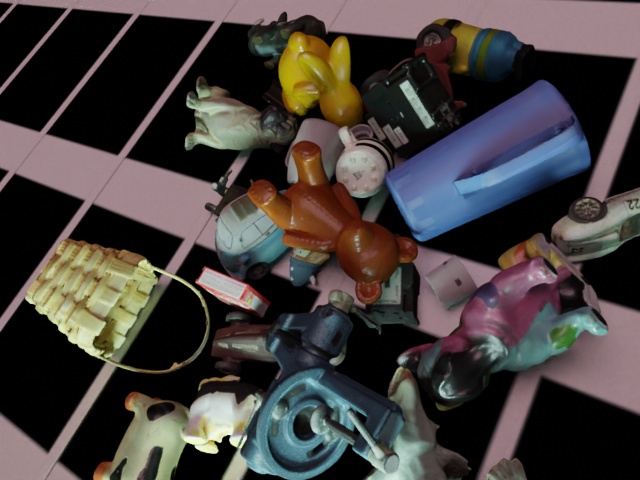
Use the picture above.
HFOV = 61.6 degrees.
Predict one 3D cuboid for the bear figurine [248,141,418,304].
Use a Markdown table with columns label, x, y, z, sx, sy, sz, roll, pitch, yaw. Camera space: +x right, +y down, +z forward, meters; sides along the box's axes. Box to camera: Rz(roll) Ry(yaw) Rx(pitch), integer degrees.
| label | x | y | z | sx | sy | sz | roll | pitch | yaw |
| --- | --- | --- | --- | --- | --- | --- | --- | --- | --- |
| bear figurine | 0.020 | -0.019 | 0.690 | 0.120 | 0.131 | 0.196 | -43 | 53 | -11 |

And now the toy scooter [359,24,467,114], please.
| label | x | y | z | sx | sy | sz | roll | pitch | yaw |
| --- | --- | --- | --- | --- | --- | --- | --- | --- | --- |
| toy scooter | 0.153 | -0.230 | 0.840 | 0.184 | 0.075 | 0.135 | -37 | 78 | 32 |

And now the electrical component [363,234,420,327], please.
| label | x | y | z | sx | sy | sz | roll | pitch | yaw |
| --- | --- | --- | --- | --- | --- | --- | --- | --- | --- |
| electrical component | 0.095 | 0.055 | 0.725 | 0.075 | 0.047 | 0.119 | -8 | 58 | 18 |

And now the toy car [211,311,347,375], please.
| label | x | y | z | sx | sy | sz | roll | pitch | yaw |
| --- | --- | --- | --- | --- | --- | --- | --- | --- | --- |
| toy car | -0.062 | 0.142 | 0.737 | 0.202 | 0.053 | 0.089 | 0 | 64 | 20 |

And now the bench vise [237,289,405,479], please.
| label | x | y | z | sx | sy | sz | roll | pitch | yaw |
| --- | --- | --- | --- | --- | --- | --- | --- | --- | --- |
| bench vise | 0.012 | 0.163 | 0.569 | 0.223 | 0.128 | 0.241 | -51 | 27 | -17 |

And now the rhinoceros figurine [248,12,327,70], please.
| label | x | y | z | sx | sy | sz | roll | pitch | yaw |
| --- | --- | --- | --- | --- | --- | --- | --- | --- | --- |
| rhinoceros figurine | -0.073 | -0.385 | 1.016 | 0.191 | 0.073 | 0.112 | 12 | 60 | 45 |

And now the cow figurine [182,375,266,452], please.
| label | x | y | z | sx | sy | sz | roll | pitch | yaw |
| --- | --- | --- | --- | --- | --- | --- | --- | --- | --- |
| cow figurine | -0.089 | 0.221 | 0.696 | 0.167 | 0.068 | 0.098 | -7 | 53 | 17 |

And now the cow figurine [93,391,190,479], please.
| label | x | y | z | sx | sy | sz | roll | pitch | yaw |
| --- | --- | --- | --- | --- | --- | --- | --- | --- | --- |
| cow figurine | -0.221 | 0.305 | 0.692 | 0.127 | 0.085 | 0.195 | 3 | 62 | 31 |

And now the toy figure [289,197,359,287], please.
| label | x | y | z | sx | sy | sz | roll | pitch | yaw |
| --- | --- | --- | --- | --- | --- | --- | --- | --- | --- |
| toy figure | -0.002 | -0.002 | 0.797 | 0.154 | 0.057 | 0.064 | -55 | 18 | -12 |

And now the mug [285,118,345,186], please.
| label | x | y | z | sx | sy | sz | roll | pitch | yaw |
| --- | --- | --- | --- | --- | --- | --- | --- | --- | --- |
| mug | -0.018 | -0.131 | 0.866 | 0.110 | 0.080 | 0.107 | 10 | 73 | 40 |

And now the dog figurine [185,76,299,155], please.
| label | x | y | z | sx | sy | sz | roll | pitch | yaw |
| --- | --- | --- | --- | --- | --- | --- | --- | --- | --- |
| dog figurine | -0.133 | -0.214 | 0.969 | 0.191 | 0.121 | 0.172 | 7 | 36 | -4 |

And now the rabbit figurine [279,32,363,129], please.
| label | x | y | z | sx | sy | sz | roll | pitch | yaw |
| --- | --- | --- | --- | --- | --- | --- | --- | --- | --- |
| rabbit figurine | 0.016 | -0.253 | 0.869 | 0.122 | 0.162 | 0.173 | -25 | 65 | -13 |

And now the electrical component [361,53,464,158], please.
| label | x | y | z | sx | sy | sz | roll | pitch | yaw |
| --- | --- | --- | --- | --- | --- | --- | --- | --- | --- |
| electrical component | 0.126 | -0.188 | 0.779 | 0.058 | 0.114 | 0.134 | -37 | 10 | -29 |

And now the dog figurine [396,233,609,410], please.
| label | x | y | z | sx | sy | sz | roll | pitch | yaw |
| --- | --- | --- | --- | --- | --- | --- | --- | --- | --- |
| dog figurine | 0.197 | 0.103 | 0.621 | 0.219 | 0.191 | 0.108 | -42 | 89 | 25 |

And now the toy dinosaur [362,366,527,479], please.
| label | x | y | z | sx | sy | sz | roll | pitch | yaw |
| --- | --- | --- | --- | --- | --- | --- | --- | --- | --- |
| toy dinosaur | 0.171 | 0.308 | 0.493 | 0.131 | 0.192 | 0.405 | -34 | 68 | -24 |

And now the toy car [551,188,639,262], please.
| label | x | y | z | sx | sy | sz | roll | pitch | yaw |
| --- | --- | --- | --- | --- | --- | --- | --- | --- | --- |
| toy car | 0.380 | -0.031 | 0.641 | 0.202 | 0.073 | 0.056 | -20 | 52 | 11 |

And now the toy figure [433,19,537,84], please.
| label | x | y | z | sx | sy | sz | roll | pitch | yaw |
| --- | --- | --- | --- | --- | --- | --- | --- | --- | --- |
| toy figure | 0.244 | -0.297 | 0.844 | 0.180 | 0.089 | 0.082 | 21 | 29 | 36 |

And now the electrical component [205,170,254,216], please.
| label | x | y | z | sx | sy | sz | roll | pitch | yaw |
| --- | --- | --- | --- | --- | --- | --- | --- | --- | --- |
| electrical component | -0.143 | -0.069 | 0.900 | 0.102 | 0.045 | 0.078 | 28 | 74 | 33 |

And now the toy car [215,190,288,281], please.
| label | x | y | z | sx | sy | sz | roll | pitch | yaw |
| --- | --- | --- | --- | --- | --- | --- | --- | --- | --- |
| toy car | -0.098 | -0.020 | 0.818 | 0.162 | 0.102 | 0.109 | -37 | 55 | 1 |

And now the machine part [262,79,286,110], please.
| label | x | y | z | sx | sy | sz | roll | pitch | yaw |
| --- | --- | --- | --- | --- | --- | --- | --- | --- | --- |
| machine part | -0.042 | -0.295 | 0.997 | 0.139 | 0.039 | 0.084 | -43 | 49 | -4 |
